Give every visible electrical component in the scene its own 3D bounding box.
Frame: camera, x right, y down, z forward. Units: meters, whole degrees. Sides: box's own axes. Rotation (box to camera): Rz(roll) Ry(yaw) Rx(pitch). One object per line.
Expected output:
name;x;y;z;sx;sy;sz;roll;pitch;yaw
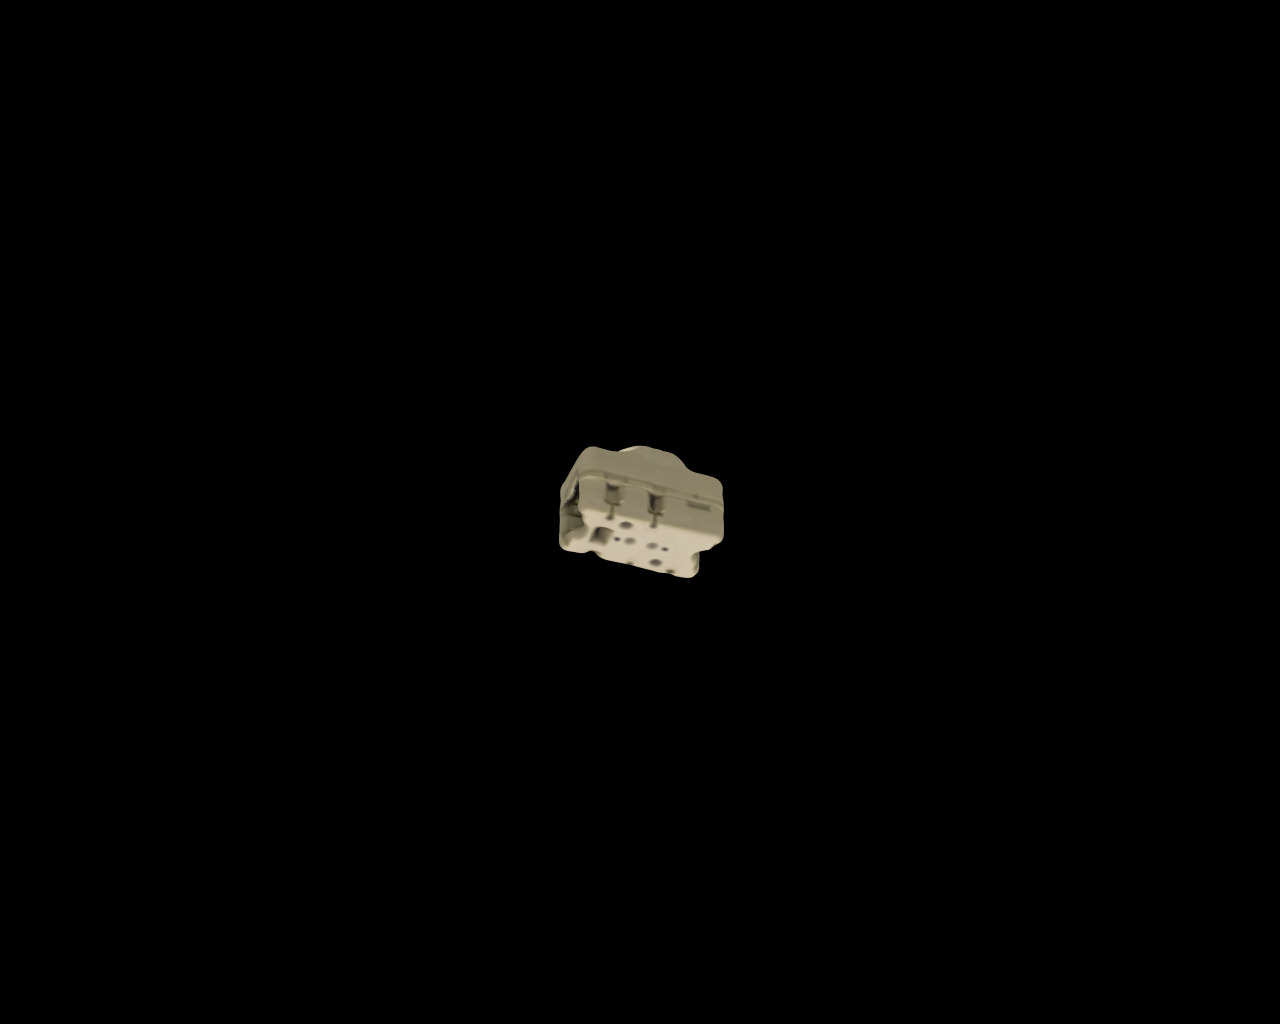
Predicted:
electrical component;0.001;-0.003;0.650;0.089;0.056;0.050;14;-40;-17
